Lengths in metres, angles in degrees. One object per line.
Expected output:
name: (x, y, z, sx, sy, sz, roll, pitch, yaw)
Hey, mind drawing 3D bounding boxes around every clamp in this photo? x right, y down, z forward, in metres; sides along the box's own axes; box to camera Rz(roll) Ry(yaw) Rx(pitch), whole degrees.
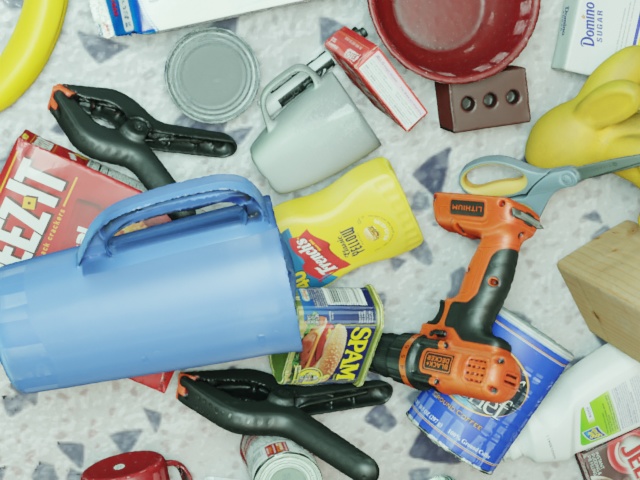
clamp: (-0.030, 0.156, 1.009, 0.210, 0.164, 0.036, 14, 110, 11)
clamp: (-0.157, -0.092, 0.953, 0.171, 0.120, 0.039, 36, 127, 0)

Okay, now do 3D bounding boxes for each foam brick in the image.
foam brick: (0.153, -0.133, 1.006, 0.078, 0.051, 0.053, -10, 103, -8)

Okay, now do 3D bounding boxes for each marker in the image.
marker: (-0.005, -0.158, 0.991, 0.121, 0.020, 0.020, -38, 105, -1)

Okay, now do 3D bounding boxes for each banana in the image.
banana: (-0.257, -0.196, 0.933, 0.069, 0.037, 0.198, 13, 97, 5)

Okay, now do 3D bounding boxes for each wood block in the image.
wood block: (0.313, 0.056, 0.991, 0.090, 0.206, 0.091, -30, 104, -3)

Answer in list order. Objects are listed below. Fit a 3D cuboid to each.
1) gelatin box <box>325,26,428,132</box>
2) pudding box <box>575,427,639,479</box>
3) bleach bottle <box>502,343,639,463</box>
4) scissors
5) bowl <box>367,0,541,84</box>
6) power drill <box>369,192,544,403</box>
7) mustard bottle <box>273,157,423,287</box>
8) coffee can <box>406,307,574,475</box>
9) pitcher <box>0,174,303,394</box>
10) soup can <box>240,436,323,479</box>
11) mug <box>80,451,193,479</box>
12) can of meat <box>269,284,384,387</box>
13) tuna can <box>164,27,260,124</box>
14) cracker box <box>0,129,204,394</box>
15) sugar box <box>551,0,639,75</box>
gelatin box: (0.050, -0.146, 0.963, 0.030, 0.073, 0.089, -43, 124, 2)
pudding box: (0.325, 0.248, 1.117, 0.090, 0.039, 0.113, -24, 104, -5)
bleach bottle: (0.290, 0.151, 1.078, 0.251, 0.068, 0.102, -26, 116, -2)
scissors: (0.228, -0.043, 0.998, 0.202, 0.016, 0.096, 3, 126, 29)
bowl: (0.116, -0.221, 0.974, 0.162, 0.055, 0.162, 0, 92, -10)
power drill: (0.123, 0.051, 1.000, 0.057, 0.185, 0.187, 21, 80, -43)
mustard bottle: (-0.006, 0.001, 0.993, 0.191, 0.058, 0.096, -24, 129, 5)
coffee can: (0.164, 0.140, 1.035, 0.102, 0.103, 0.140, 33, 94, -14)
pitcher: (-0.141, 0.042, 0.874, 0.242, 0.145, 0.149, -12, 85, -4)
soup can: (-0.038, 0.215, 1.016, 0.068, 0.102, 0.068, -2, 101, -10)
mug: (-0.170, 0.248, 1.013, 0.117, 0.093, 0.081, -16, 100, -38)
can of meat: (0.004, 0.090, 1.001, 0.083, 0.057, 0.102, 2, 128, -20)
tuna can: (-0.098, -0.150, 0.969, 0.086, 0.034, 0.086, -2, 101, -10)
cracker box: (-0.203, 0.020, 0.964, 0.213, 0.072, 0.164, 25, 95, -13)
sugar box: (0.318, -0.195, 1.027, 0.176, 0.048, 0.093, 9, 100, -8)
